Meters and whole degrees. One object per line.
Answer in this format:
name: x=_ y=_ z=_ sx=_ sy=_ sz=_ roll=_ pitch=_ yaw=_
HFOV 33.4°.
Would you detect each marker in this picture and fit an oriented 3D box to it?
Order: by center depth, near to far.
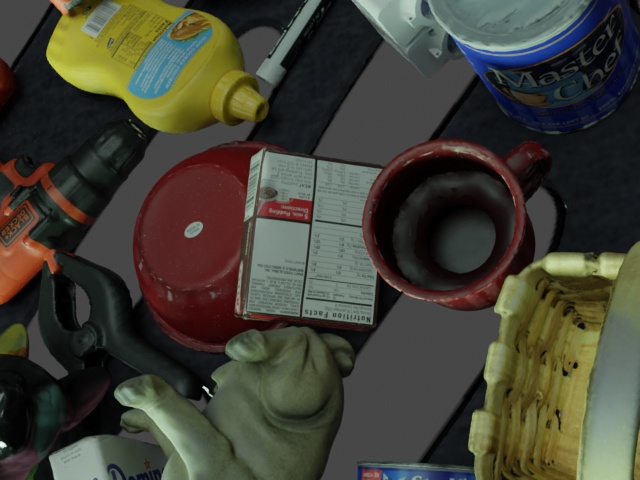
marker: x=-0.007 y=-0.169 z=0.796 sx=0.020 sy=0.020 sz=0.121 roll=34 pitch=91 yaw=29

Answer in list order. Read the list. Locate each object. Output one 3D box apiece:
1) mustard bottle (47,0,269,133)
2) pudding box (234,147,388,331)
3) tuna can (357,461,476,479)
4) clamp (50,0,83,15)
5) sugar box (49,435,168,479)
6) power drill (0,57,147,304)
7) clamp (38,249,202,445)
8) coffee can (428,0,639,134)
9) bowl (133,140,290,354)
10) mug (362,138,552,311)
mustard bottle: x=-0.115 y=-0.134 z=0.813 sx=0.192 sy=0.058 sz=0.096 roll=29 pitch=75 yaw=29
pudding box: x=-0.005 y=0.001 z=0.705 sx=0.090 sy=0.039 sz=0.113 roll=8 pitch=83 yaw=-13
tuna can: x=0.064 y=0.150 z=0.631 sx=0.086 sy=0.086 sz=0.034 roll=-2 pitch=75 yaw=24
clamp: x=-0.134 y=-0.260 z=0.823 sx=0.165 sy=0.036 sz=0.210 roll=13 pitch=64 yaw=49
sugar box: x=-0.113 y=0.216 z=0.691 sx=0.048 sy=0.093 sz=0.176 roll=-26 pitch=66 yaw=15
power drill: x=-0.243 y=-0.068 z=0.855 sx=0.184 sy=0.057 sz=0.188 roll=-44 pitch=61 yaw=5
clamp: x=-0.168 y=0.086 z=0.787 sx=0.120 sy=0.039 sz=0.172 roll=-42 pitch=61 yaw=7
coffee can: x=0.134 y=-0.136 z=0.651 sx=0.103 sy=0.140 sz=0.103 roll=-7 pitch=72 yaw=23
bowl: x=-0.076 y=-0.003 z=0.760 sx=0.162 sy=0.055 sz=0.162 roll=-7 pitch=73 yaw=24
mug: x=0.089 y=-0.012 z=0.624 sx=0.117 sy=0.081 sz=0.093 roll=-46 pitch=67 yaw=5
